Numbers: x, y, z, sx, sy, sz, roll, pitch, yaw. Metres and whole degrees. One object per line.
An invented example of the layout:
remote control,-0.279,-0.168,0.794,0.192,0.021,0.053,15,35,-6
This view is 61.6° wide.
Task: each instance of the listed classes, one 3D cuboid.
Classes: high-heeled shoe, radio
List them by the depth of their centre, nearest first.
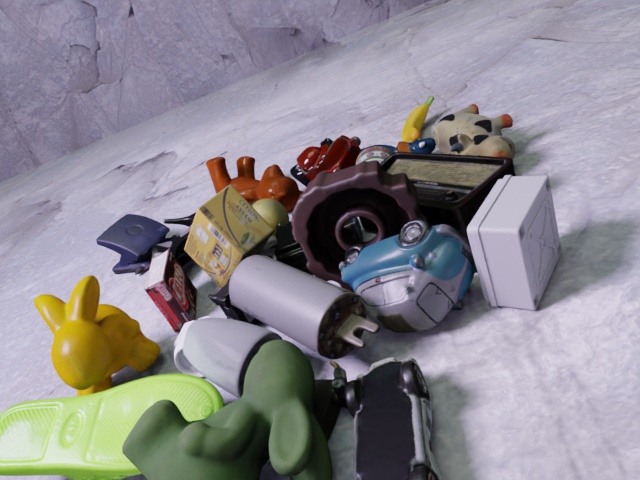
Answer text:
radio,0.159,-0.065,0.790,0.131,0.073,0.230,-39,29,-26
high-heeled shoe,-0.230,0.024,0.997,0.145,0.086,0.249,2,43,-9

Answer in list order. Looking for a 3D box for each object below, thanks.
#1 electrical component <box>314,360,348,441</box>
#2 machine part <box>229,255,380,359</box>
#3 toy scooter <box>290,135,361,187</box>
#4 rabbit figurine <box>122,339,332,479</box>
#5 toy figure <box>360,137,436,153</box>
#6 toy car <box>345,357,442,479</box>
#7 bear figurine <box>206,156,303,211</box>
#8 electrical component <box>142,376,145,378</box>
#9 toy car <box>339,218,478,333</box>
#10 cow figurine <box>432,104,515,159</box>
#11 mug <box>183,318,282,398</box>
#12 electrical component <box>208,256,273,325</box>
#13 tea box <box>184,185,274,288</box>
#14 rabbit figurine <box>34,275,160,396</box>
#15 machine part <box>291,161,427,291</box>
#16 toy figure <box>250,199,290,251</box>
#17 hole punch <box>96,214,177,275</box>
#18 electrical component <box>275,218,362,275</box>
electrical component,-0.013,0.163,0.554,0.102,0.045,0.078,-5,31,35
machine part,-0.031,0.073,0.629,0.244,0.079,0.079,19,49,44
toy scooter,0.016,-0.145,1.002,0.135,0.075,0.184,-53,27,9
rabbit figurine,-0.064,0.168,0.485,0.159,0.121,0.170,25,66,39
toy figure,0.140,-0.154,0.991,0.155,0.057,0.064,-6,38,24
toy car,0.061,0.177,0.458,0.073,0.056,0.202,-24,24,17
bear figurine,-0.120,-0.113,1.061,0.196,0.131,0.120,-7,4,44
electrical component,-0.232,0.205,0.691,0.094,0.021,0.063,-34,28,-17
toy car,0.096,0.051,0.609,0.162,0.109,0.103,-18,43,33
cow figurine,0.247,-0.157,0.874,0.127,0.085,0.195,-21,28,-6
mug,-0.100,0.128,0.635,0.107,0.080,0.109,18,12,28
electrical component,-0.091,0.072,0.758,0.048,0.074,0.119,5,37,47
tea box,-0.143,0.001,0.822,0.068,0.098,0.169,-42,-1,-28
rabbit figurine,-0.292,0.130,0.696,0.122,0.162,0.173,-21,5,-7
machine part,0.053,-0.015,0.691,0.179,0.179,0.056,-16,25,17
toy figure,-0.137,-0.018,0.941,0.180,0.089,0.082,-7,37,28
hole punch,-0.382,0.004,1.116,0.116,0.092,0.142,-5,29,28
electrical component,-0.002,-0.003,0.835,0.134,0.058,0.115,-22,28,7
